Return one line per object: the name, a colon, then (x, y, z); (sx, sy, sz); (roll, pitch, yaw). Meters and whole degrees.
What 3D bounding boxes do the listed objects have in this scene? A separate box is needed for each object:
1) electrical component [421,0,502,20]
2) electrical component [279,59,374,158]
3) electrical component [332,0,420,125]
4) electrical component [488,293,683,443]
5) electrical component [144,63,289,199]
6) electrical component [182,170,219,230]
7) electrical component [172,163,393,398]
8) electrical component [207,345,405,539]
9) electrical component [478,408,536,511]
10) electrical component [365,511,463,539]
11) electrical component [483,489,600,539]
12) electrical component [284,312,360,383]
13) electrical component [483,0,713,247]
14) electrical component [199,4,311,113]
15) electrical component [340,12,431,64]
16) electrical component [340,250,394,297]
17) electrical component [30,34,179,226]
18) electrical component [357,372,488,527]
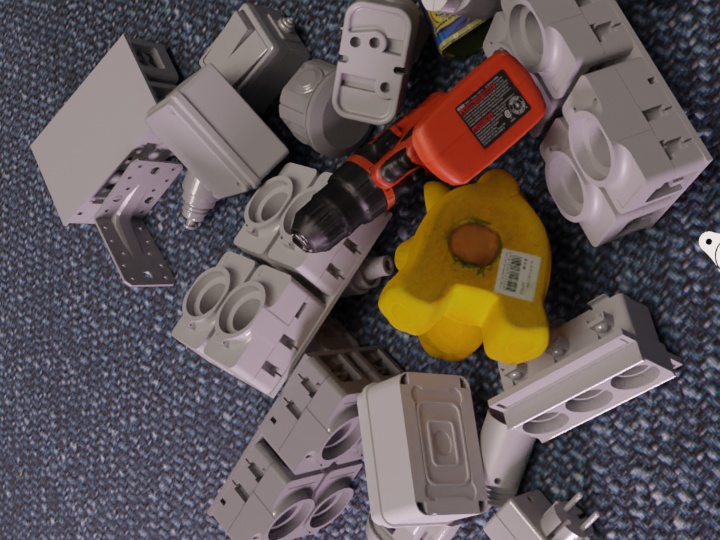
electrical component: (0.072, -0.210, 0.793); (0.043, 0.081, 0.043); (5, 99, 36)
electrical component: (-0.027, -0.142, 0.941); (0.051, 0.080, 0.080); (29, 108, 40)
electrical component: (0.014, -0.172, 0.870); (0.054, 0.059, 0.095); (13, 115, 6)
electrical component: (0.164, 0.073, 0.803); (0.121, 0.079, 0.063); (-35, 48, 33)
electrical component: (-0.132, -0.124, 0.982); (0.108, 0.056, 0.109); (48, 162, -15)
electrical component: (-0.157, -0.077, 1.067); (0.040, 0.040, 0.078); (34, 111, 32)
electrical component: (-0.071, 0.002, 0.922); (0.105, 0.060, 0.186); (20, 73, 49)
electrical component: (-0.039, 0.158, 0.937); (0.060, 0.105, 0.186); (45, 116, 28)
electrical component: (0.110, 0.155, 0.860); (0.043, 0.043, 0.081); (27, 106, 35)
electrical component: (0.040, 0.209, 0.907); (0.078, 0.058, 0.057); (42, 112, 30)
electrical component: (0.153, 0.202, 0.825); (0.083, 0.047, 0.075); (49, 118, 26)
electrical component: (-0.054, 0.065, 0.980); (0.095, 0.054, 0.059); (46, 117, 28)
electrical component: (0.160, -0.122, 0.774); (0.105, 0.060, 0.186); (110, 138, -65)
electrical component: (-0.098, -0.202, 1.006); (0.096, 0.061, 0.061); (-44, 65, 29)
electrical component: (0.026, -0.210, 0.922); (0.064, 0.042, 0.081); (38, 113, 27)
electrical component: (0.000, 0.000, 0.944); (0.062, 0.043, 0.043); (-10, 85, 36)
electrical component: (-0.257, -0.142, 1.131); (0.186, 0.060, 0.105); (-39, 68, 31)
electrical component: (0.047, 0.141, 0.844); (0.057, 0.078, 0.113); (-29, 62, 46)
